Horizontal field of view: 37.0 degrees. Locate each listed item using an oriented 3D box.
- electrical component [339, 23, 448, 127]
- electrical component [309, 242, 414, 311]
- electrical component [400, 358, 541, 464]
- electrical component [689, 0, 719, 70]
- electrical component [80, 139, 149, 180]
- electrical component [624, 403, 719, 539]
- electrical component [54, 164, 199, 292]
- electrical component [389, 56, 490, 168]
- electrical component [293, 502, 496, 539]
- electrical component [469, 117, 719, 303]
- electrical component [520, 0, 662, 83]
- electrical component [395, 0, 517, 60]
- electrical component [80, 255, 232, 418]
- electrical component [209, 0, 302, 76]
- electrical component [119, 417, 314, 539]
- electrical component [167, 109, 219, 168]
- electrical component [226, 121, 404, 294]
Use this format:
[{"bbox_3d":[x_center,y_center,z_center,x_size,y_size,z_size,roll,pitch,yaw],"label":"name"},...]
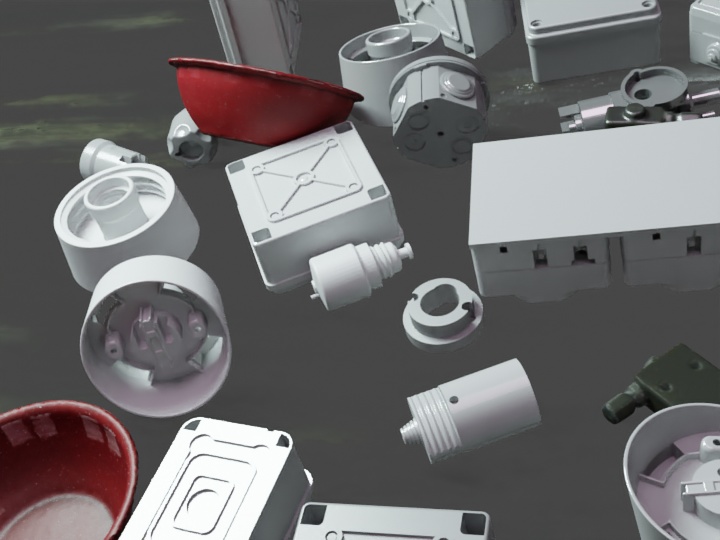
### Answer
[{"bbox_3d":[0.031,-0.173,0.935,0.099,0.064,0.099,-11,29,6],"label":"electrical component"},{"bbox_3d":[0.000,0.000,0.766,0.078,0.040,0.040,-21,43,-5],"label":"electrical component"},{"bbox_3d":[0.064,0.087,0.652,0.081,0.043,0.043,-19,43,-3],"label":"electrical component"},{"bbox_3d":[0.308,-0.200,0.860,0.096,0.061,0.062,-39,47,-22],"label":"electrical component"},{"bbox_3d":[-0.211,-0.089,0.925,0.046,0.040,0.040,17,52,24],"label":"electrical component"},{"bbox_3d":[0.190,0.121,0.563,0.099,0.064,0.099,-9,43,8],"label":"electrical component"},{"bbox_3d":[-0.188,-0.040,0.851,0.108,0.060,0.108,-9,43,8],"label":"electrical component"},{"bbox_3d":[0.063,-0.124,0.846,0.080,0.080,0.051,-7,49,10],"label":"electrical component"},{"bbox_3d":[0.014,0.182,0.561,0.109,0.056,0.108,-1,45,17],"label":"electrical component"},{"bbox_3d":[0.173,-0.040,0.737,0.186,0.060,0.105,-5,44,13],"label":"electrical component"},{"bbox_3d":[0.194,-0.218,0.917,0.109,0.056,0.108,-8,44,10],"label":"electrical component"},{"bbox_3d":[0.078,-0.258,0.959,0.056,0.108,0.109,-39,47,-18],"label":"electrical component"},{"bbox_3d":[-0.137,0.042,0.727,0.099,0.099,0.064,-15,36,2],"label":"electrical component"},{"bbox_3d":[-0.094,-0.242,0.996,0.056,0.108,0.108,-5,44,9],"label":"electrical component"},{"bbox_3d":[-0.083,0.150,0.624,0.078,0.057,0.113,6,47,23],"label":"electrical component"},{"bbox_3d":[-0.143,-0.122,0.935,0.043,0.043,0.062,-8,42,9],"label":"electrical component"},{"bbox_3d":[-0.036,-0.049,0.816,0.109,0.056,0.108,-21,43,-4],"label":"electrical component"}]
